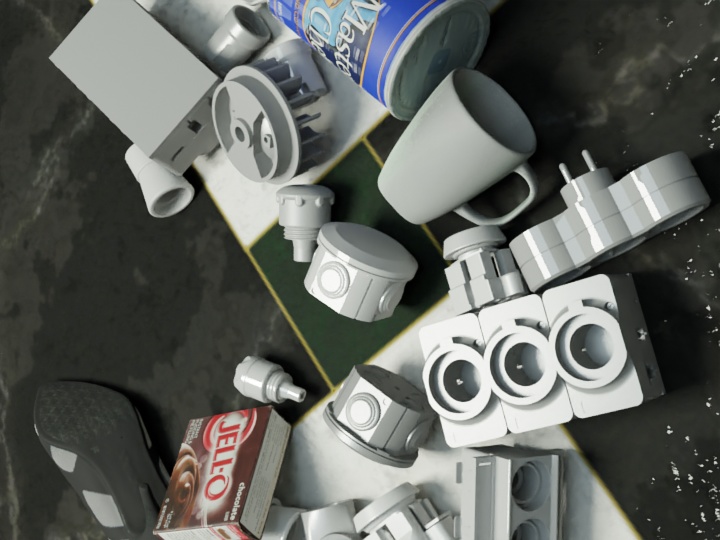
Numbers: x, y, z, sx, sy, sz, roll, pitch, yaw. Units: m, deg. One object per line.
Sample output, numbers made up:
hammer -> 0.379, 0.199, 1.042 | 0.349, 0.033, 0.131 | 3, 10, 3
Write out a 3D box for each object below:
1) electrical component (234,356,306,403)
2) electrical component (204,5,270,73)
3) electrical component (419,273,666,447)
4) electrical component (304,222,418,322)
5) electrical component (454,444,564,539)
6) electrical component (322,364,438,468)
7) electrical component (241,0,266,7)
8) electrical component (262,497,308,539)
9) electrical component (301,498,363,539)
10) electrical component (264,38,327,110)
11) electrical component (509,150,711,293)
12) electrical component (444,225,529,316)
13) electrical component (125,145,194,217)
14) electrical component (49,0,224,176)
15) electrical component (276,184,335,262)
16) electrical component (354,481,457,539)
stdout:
electrical component -> -0.073, 0.095, 0.900 | 0.061, 0.035, 0.035 | 18, 99, 27
electrical component -> -0.106, -0.195, 0.915 | 0.046, 0.040, 0.040 | -42, 70, 30
electrical component -> 0.125, 0.065, 0.764 | 0.150, 0.062, 0.089 | -19, 81, 30
electrical component -> 0.000, 0.000, 0.830 | 0.080, 0.080, 0.051 | 34, 113, 26
electrical component -> 0.104, 0.190, 0.773 | 0.063, 0.079, 0.121 | 3, 92, 60
electrical component -> 0.016, 0.111, 0.821 | 0.080, 0.080, 0.051 | 34, 102, 26
electrical component -> -0.083, -0.284, 0.889 | 0.078, 0.057, 0.113 | -14, 83, 30
electrical component -> -0.073, 0.213, 0.895 | 0.055, 0.045, 0.045 | 13, 97, 31
electrical component -> -0.018, 0.224, 0.844 | 0.043, 0.079, 0.077 | -15, 81, 0
electrical component -> -0.052, -0.160, 0.883 | 0.040, 0.040, 0.046 | -31, 81, 28
electrical component -> 0.163, -0.046, 0.745 | 0.138, 0.052, 0.073 | -31, 75, 28
electrical component -> 0.089, -0.001, 0.792 | 0.066, 0.048, 0.055 | -29, 73, 51
electrical component -> -0.182, -0.085, 0.961 | 0.044, 0.044, 0.065 | -44, 65, 24
electrical component -> -0.184, -0.164, 0.939 | 0.150, 0.062, 0.089 | 43, 94, 23
electrical component -> -0.045, -0.038, 0.877 | 0.048, 0.048, 0.062 | 7, 100, 31
electrical component -> 0.032, 0.200, 0.825 | 0.078, 0.058, 0.057 | -42, 73, 25
